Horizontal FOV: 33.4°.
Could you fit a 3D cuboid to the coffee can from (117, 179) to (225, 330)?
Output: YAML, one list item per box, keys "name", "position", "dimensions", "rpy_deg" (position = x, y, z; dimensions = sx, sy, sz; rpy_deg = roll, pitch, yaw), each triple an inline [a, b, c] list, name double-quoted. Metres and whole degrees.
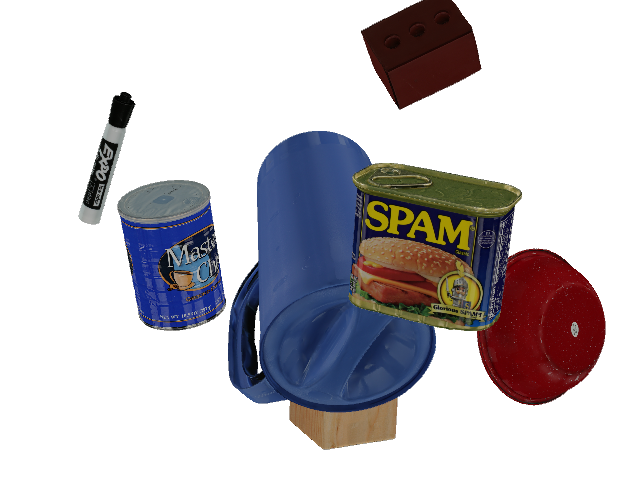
- name: "coffee can"
  position: [-0.166, 0.016, 1.205]
  dimensions: [0.103, 0.140, 0.103]
  rpy_deg: [-5, 26, 2]

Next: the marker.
- name: "marker"
  position: [-0.182, -0.070, 0.909]
  dimensions: [0.020, 0.121, 0.020]
  rpy_deg: [18, 23, -8]

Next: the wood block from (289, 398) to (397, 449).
- name: "wood block"
  position: [0.026, 0.103, 1.129]
  dimensions: [0.090, 0.206, 0.091]
  rpy_deg: [-4, 14, -26]

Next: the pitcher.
- name: "pitcher"
  position: [-0.001, 0.019, 0.887]
  dimensions: [0.149, 0.145, 0.243]
  rpy_deg: [2, 36, -9]

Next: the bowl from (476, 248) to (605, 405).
- name: "bowl"
  position: [0.236, 0.088, 1.078]
  dimensions: [0.161, 0.162, 0.055]
  rpy_deg: [0, -1, -33]

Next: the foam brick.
- name: "foam brick"
  position: [0.082, -0.153, 0.860]
  dimensions: [0.078, 0.053, 0.051]
  rpy_deg: [-27, -35, 0]

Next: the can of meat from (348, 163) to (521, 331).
- name: "can of meat"
  position: [0.068, 0.004, 0.670]
  dimensions: [0.102, 0.084, 0.057]
  rpy_deg: [13, 22, 23]
